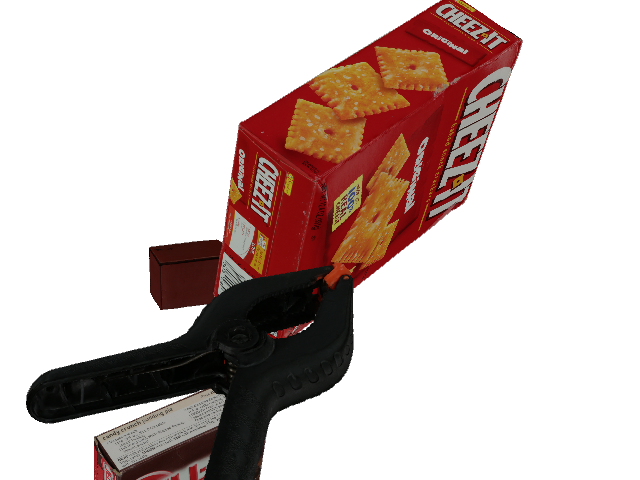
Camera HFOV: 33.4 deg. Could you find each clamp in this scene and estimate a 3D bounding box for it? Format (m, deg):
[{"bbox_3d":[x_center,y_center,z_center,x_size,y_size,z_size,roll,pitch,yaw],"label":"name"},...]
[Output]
[{"bbox_3d":[-0.034,0.065,0.495,0.171,0.039,0.120,-29,51,-32],"label":"clamp"}]

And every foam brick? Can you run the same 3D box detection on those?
[{"bbox_3d":[-0.133,0.034,1.093,0.078,0.051,0.053,-7,20,-20],"label":"foam brick"}]

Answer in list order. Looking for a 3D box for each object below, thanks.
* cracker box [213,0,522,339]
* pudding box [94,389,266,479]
[{"bbox_3d":[0.032,-0.047,0.714,0.072,0.164,0.213,39,52,21],"label":"cracker box"},{"bbox_3d":[-0.090,0.144,0.689,0.113,0.090,0.039,-22,51,-32],"label":"pudding box"}]
